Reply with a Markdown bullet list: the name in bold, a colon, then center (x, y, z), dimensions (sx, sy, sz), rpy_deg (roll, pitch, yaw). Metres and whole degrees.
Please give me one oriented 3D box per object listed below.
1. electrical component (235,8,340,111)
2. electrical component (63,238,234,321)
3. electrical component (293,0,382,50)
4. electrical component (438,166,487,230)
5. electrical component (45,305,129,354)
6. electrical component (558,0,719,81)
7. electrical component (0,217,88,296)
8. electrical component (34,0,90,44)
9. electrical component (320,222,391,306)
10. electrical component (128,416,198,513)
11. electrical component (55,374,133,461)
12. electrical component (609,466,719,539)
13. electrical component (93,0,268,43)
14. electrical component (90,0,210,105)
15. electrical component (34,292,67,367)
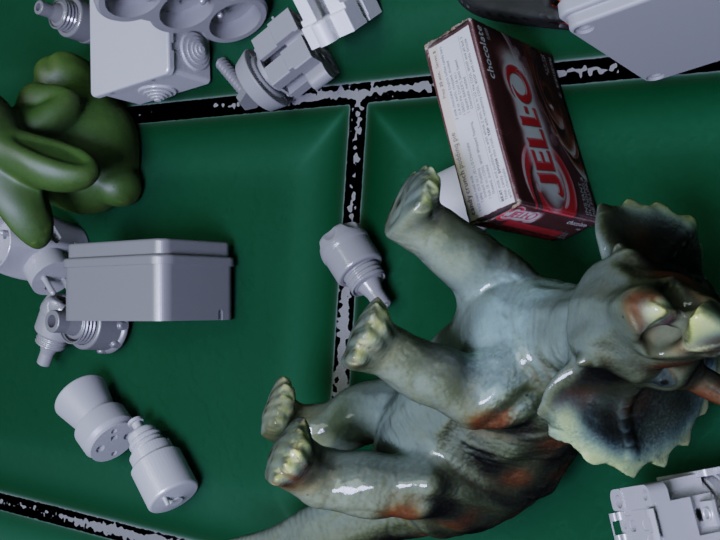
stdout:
- **electrical component**: center (-0.053, -0.143, 0.749), dimensions (0.055, 0.048, 0.066), rpy_deg (-34, 66, 22)
- **electrical component**: center (-0.156, 0.009, 0.792), dimensions (0.113, 0.078, 0.057), rpy_deg (-2, 88, 37)
- **electrical component**: center (-0.021, -0.184, 0.714), dimensions (0.048, 0.066, 0.055), rpy_deg (-16, 109, 35)
- **electrical component**: center (0.057, -0.040, 0.657), dimensions (0.081, 0.043, 0.043), rpy_deg (-24, 72, 33)
- **electrical component**: center (-0.217, 0.041, 0.845), dimensions (0.048, 0.062, 0.048), rpy_deg (-4, 83, 37)
- **electrical component**: center (0.169, -0.148, 0.541), dimensions (0.109, 0.109, 0.056), rpy_deg (-14, 75, 36)
- **electrical component**: center (-0.256, -0.007, 0.870), dimensions (0.043, 0.077, 0.079), rpy_deg (-51, 59, 21)
- **electrical component**: center (-0.240, -0.208, 0.886), dimensions (0.035, 0.061, 0.035), rpy_deg (-4, 83, 37)
- **electrical component**: center (0.000, 0.000, 0.702), dimensions (0.035, 0.035, 0.061), rpy_deg (-45, 64, 25)
- **electrical component**: center (-0.152, 0.143, 0.799), dimensions (0.040, 0.040, 0.078), rpy_deg (-47, 60, 24)
- **electrical component**: center (-0.206, 0.116, 0.841), dimensions (0.055, 0.045, 0.045), rpy_deg (45, 112, 31)
- **electrical component**: center (0.164, 0.123, 0.539), dimensions (0.081, 0.064, 0.042), rpy_deg (130, 130, -69)
- **electrical component**: center (-0.133, -0.211, 0.758), dimensions (0.052, 0.138, 0.073), rpy_deg (-39, 63, 36)
- **electrical component**: center (-0.162, -0.180, 0.832), dimensions (0.100, 0.048, 0.099), rpy_deg (-8, 81, 36)
- **electrical component**: center (-0.252, 0.051, 0.889), dimensions (0.035, 0.035, 0.061), rpy_deg (34, 108, 34)
